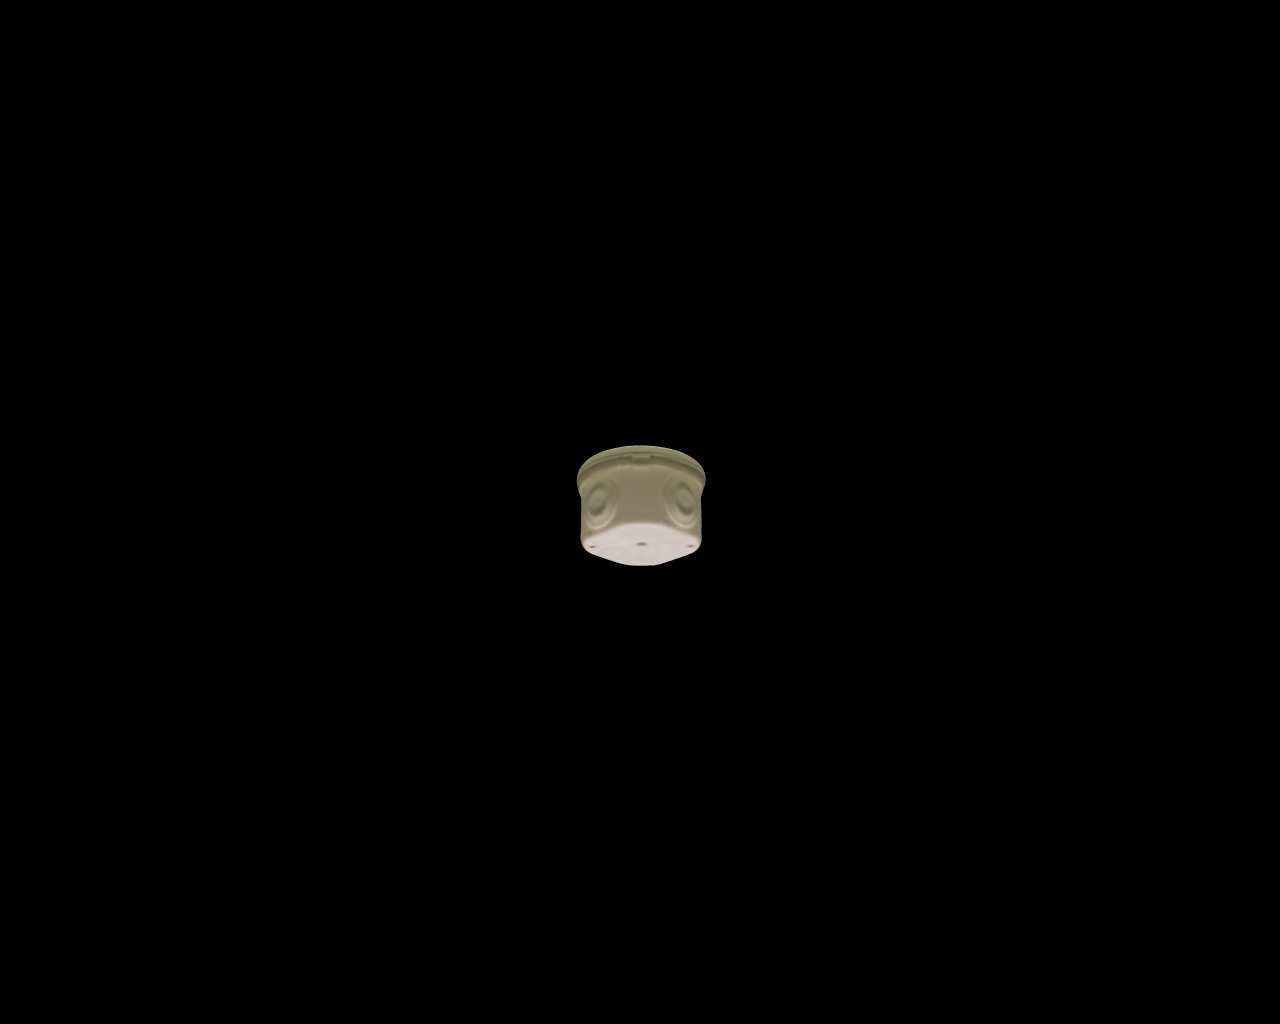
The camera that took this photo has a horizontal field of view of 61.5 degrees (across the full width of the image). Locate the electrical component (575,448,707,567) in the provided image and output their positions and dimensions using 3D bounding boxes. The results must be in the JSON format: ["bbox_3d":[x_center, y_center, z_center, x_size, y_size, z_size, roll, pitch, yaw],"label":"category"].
[{"bbox_3d":[0.001,-0.003,0.650,0.080,0.051,0.080,0,-23,0],"label":"electrical component"}]
